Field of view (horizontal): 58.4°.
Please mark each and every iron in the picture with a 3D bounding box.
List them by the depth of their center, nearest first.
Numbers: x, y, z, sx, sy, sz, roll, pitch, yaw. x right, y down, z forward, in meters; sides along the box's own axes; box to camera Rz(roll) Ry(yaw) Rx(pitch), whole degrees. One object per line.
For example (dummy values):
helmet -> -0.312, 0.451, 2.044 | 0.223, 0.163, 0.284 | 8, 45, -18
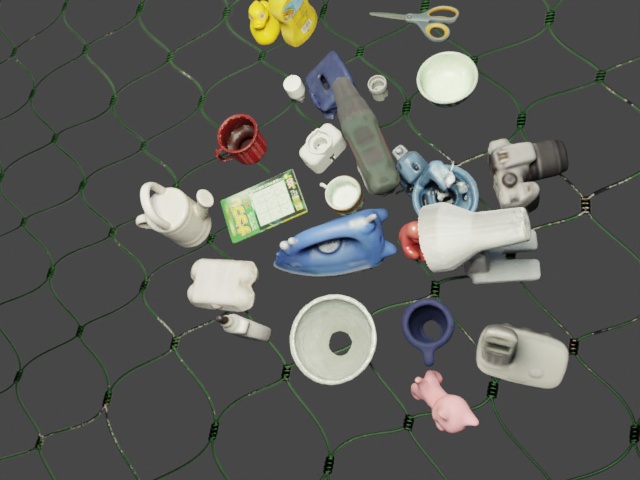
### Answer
iron -> 0.010, 0.004, 1.113 | 0.258, 0.142, 0.118 | -16, 70, 11

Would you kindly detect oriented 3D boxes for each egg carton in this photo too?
egg carton -> -0.200, 0.093, 1.183 | 0.150, 0.069, 0.107 | 1, 74, 16

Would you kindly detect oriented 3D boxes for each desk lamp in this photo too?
desk lamp -> 0.282, 0.002, 0.999 | 0.203, 0.214, 0.118 | -5, 72, 14

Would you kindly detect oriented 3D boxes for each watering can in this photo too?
watering can -> -0.306, -0.062, 1.193 | 0.173, 0.194, 0.100 | -35, 67, 3

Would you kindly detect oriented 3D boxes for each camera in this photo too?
camera -> 0.392, -0.132, 1.071 | 0.136, 0.101, 0.143 | -13, 70, 12

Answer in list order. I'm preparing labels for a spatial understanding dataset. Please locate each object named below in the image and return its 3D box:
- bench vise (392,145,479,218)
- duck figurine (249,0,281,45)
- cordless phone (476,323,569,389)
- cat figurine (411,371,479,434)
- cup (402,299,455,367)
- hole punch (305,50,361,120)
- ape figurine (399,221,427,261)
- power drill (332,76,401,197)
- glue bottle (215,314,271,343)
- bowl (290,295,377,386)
bench vise -> 0.197, -0.101, 1.051 | 0.207, 0.220, 0.121 | 31, 83, 22
duck figurine -> -0.138, -0.527, 1.350 | 0.077, 0.086, 0.104 | -4, 72, 15
cordless phone -> 0.333, 0.184, 0.943 | 0.147, 0.185, 0.094 | 8, 76, 18
cat figurine -> 0.210, 0.282, 0.984 | 0.067, 0.118, 0.127 | -44, 67, -1
cup -> 0.199, 0.171, 1.034 | 0.091, 0.095, 0.118 | -4, 72, 15
hole punch -> 0.023, -0.335, 1.242 | 0.101, 0.091, 0.108 | -29, 68, 5
ape figurine -> 0.184, -0.007, 1.095 | 0.078, 0.092, 0.076 | -41, 67, 1
power drill -> 0.094, -0.177, 1.110 | 0.075, 0.209, 0.229 | -25, 68, 7
glue bottle -> -0.156, 0.163, 1.093 | 0.078, 0.173, 0.037 | 9, 76, 18
bowl -> 0.031, 0.191, 1.085 | 0.167, 0.075, 0.167 | -4, 72, 14
